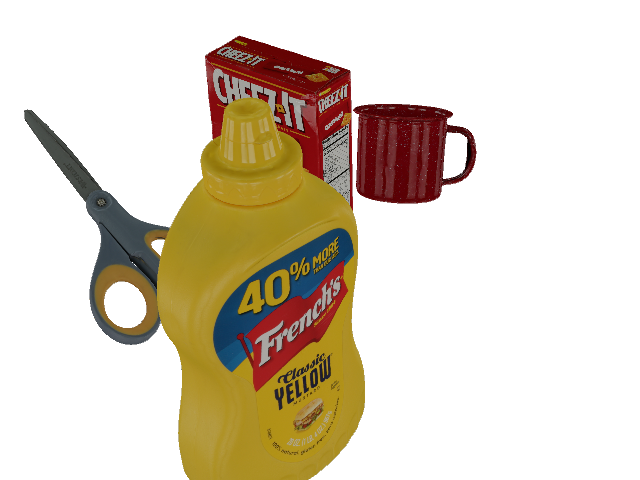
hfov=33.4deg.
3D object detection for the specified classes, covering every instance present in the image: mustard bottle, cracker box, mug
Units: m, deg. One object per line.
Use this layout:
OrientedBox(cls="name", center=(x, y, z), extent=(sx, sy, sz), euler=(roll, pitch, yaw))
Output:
OrientedBox(cls="mustard bottle", center=(-0.025, 0.025, 0.469), extent=(0.096, 0.192, 0.058), euler=(-29, 43, -30))
OrientedBox(cls="cracker box", center=(-0.047, -0.111, 1.240), extent=(0.164, 0.214, 0.072), euler=(23, 43, 30))
OrientedBox(cls="mug", center=(0.088, -0.081, 1.004), extent=(0.117, 0.081, 0.093), euler=(3, 15, 3))

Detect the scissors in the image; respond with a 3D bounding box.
OrientedBox(cls="scissors", center=(-0.152, -0.006, 0.704), extent=(0.202, 0.096, 0.016), euler=(34, -29, 14))
